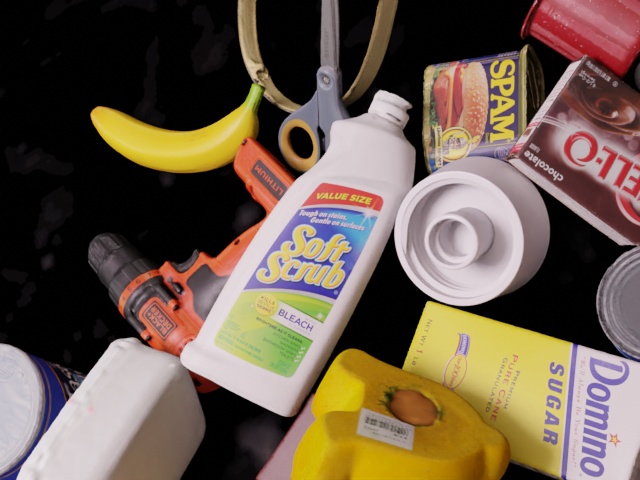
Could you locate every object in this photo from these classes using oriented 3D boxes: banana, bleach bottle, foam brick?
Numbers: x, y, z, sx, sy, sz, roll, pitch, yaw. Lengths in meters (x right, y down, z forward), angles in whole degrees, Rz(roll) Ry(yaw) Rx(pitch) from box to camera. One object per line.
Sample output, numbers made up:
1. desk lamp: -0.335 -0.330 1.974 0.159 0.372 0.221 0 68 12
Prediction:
1. banana: -0.126 -0.094 0.955 0.198 0.037 0.069 -3 82 31
2. bleach bottle: -0.005 0.001 0.808 0.102 0.068 0.251 26 88 3
3. foam brick: 0.002 0.163 0.796 0.053 0.051 0.078 33 87 30

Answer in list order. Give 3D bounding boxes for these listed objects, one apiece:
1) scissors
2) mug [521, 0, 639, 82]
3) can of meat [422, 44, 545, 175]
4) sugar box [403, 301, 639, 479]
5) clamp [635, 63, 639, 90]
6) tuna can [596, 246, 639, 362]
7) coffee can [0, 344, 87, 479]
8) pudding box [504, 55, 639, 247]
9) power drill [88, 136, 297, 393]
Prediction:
1. scissors: -0.006 -0.123 0.844 0.096 0.202 0.016 10 37 37
2. mug: 0.210 -0.167 0.789 0.081 0.117 0.093 36 103 12
3. can of meat: 0.128 -0.094 0.831 0.084 0.057 0.102 -5 69 25
4. sugar box: 0.145 0.112 0.752 0.176 0.048 0.093 14 77 30
5. clamp: 0.312 -0.147 0.763 0.120 0.039 0.171 33 72 6
6. tuna can: 0.238 0.047 0.740 0.086 0.033 0.086 -9 68 22
7. coffee can: -0.223 0.149 0.853 0.103 0.140 0.103 -9 68 22
8. pudding box: 0.204 -0.062 0.763 0.113 0.039 0.090 35 85 -3
9. power drill: -0.093 0.007 0.896 0.188 0.057 0.185 -48 63 5
